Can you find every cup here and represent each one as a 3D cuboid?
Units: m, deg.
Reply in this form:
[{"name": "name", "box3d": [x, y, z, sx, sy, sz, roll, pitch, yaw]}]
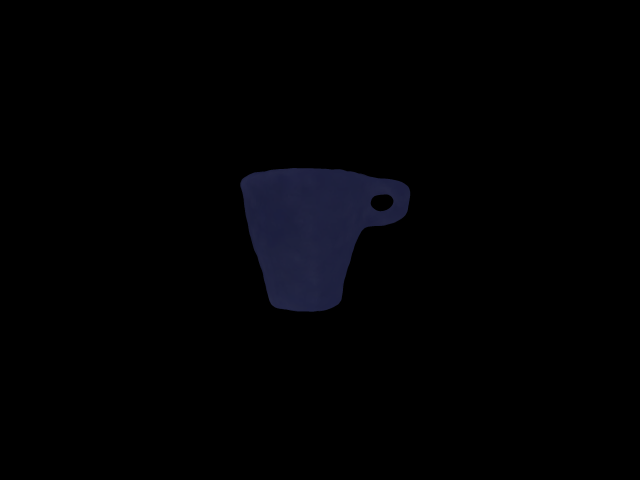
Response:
[{"name": "cup", "box3d": [0.004, 0.001, 0.400, 0.117, 0.095, 0.092, 0, 0, 9]}]
